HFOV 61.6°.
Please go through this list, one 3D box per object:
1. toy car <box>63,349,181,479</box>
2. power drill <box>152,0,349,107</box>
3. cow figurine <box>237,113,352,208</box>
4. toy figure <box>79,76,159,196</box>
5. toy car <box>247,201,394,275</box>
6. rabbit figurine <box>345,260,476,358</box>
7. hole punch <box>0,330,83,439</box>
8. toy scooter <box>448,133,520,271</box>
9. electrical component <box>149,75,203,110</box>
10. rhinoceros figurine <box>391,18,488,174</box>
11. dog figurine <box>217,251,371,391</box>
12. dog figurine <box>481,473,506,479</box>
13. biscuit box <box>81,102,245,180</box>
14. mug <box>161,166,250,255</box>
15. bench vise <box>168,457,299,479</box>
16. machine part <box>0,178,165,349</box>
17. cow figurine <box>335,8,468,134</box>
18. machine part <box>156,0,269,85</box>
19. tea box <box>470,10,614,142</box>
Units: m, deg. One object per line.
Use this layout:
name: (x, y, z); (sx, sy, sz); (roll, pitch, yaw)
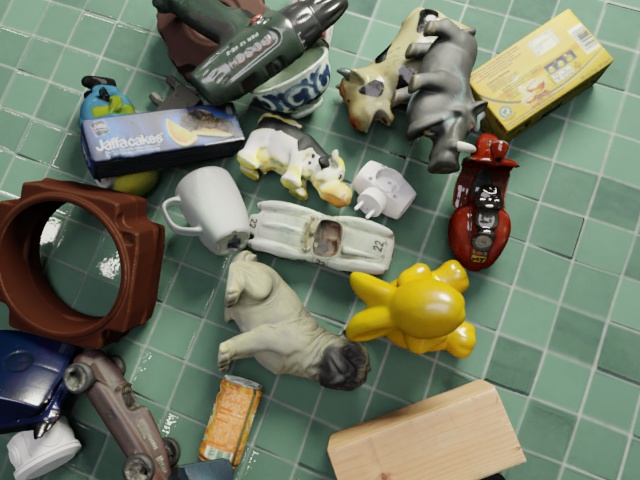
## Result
toy car: (-0.246, 0.223, 0.686); (0.053, 0.089, 0.202); (-40, 77, 2)
power drill: (-0.106, -0.302, 0.719); (0.232, 0.086, 0.207); (-44, 83, -3)
cow figurine: (-0.023, -0.109, 0.739); (0.167, 0.068, 0.098); (23, 77, 8)
toy figure: (-0.288, -0.146, 0.763); (0.089, 0.082, 0.180); (-18, 76, 4)
toy car: (-0.001, -0.002, 0.720); (0.202, 0.056, 0.073); (12, 81, 7)
rabbit figurine: (0.114, 0.075, 0.637); (0.162, 0.173, 0.121); (6, 84, 2)
hole punch: (-0.381, 0.174, 0.683); (0.116, 0.142, 0.092); (-10, 123, 8)
toy scooter: (0.207, -0.055, 0.670); (0.075, 0.135, 0.183); (8, 82, 7)
electrical component: (-0.206, -0.197, 0.793); (0.094, 0.021, 0.063); (43, 86, 12)
rhinoceros figurine: (0.150, -0.173, 0.657); (0.112, 0.073, 0.190); (14, 75, -16)
dog figurine: (-0.030, 0.103, 0.694); (0.191, 0.121, 0.172); (5, 83, -8)
dog figurine: (0.204, 0.379, 0.609); (0.219, 0.108, 0.191); (28, 86, 14)
biscuit box: (-0.208, -0.134, 0.716); (0.203, 0.063, 0.059); (-15, 83, -27)
mug: (-0.145, -0.032, 0.704); (0.109, 0.080, 0.107); (-12, 52, -35)
bench vise: (-0.127, 0.379, 0.596); (0.224, 0.128, 0.241); (-31, 60, 27)
machine part: (-0.318, 0.029, 0.704); (0.201, 0.087, 0.201); (13, 98, 8)
cow figurine: (0.106, -0.232, 0.738); (0.127, 0.085, 0.195); (35, 87, 4)
machine part: (-0.152, -0.313, 0.792); (0.179, 0.056, 0.179); (-1, 81, 6)
tea box: (0.286, -0.215, 0.724); (0.170, 0.068, 0.098); (-32, 78, 0)
